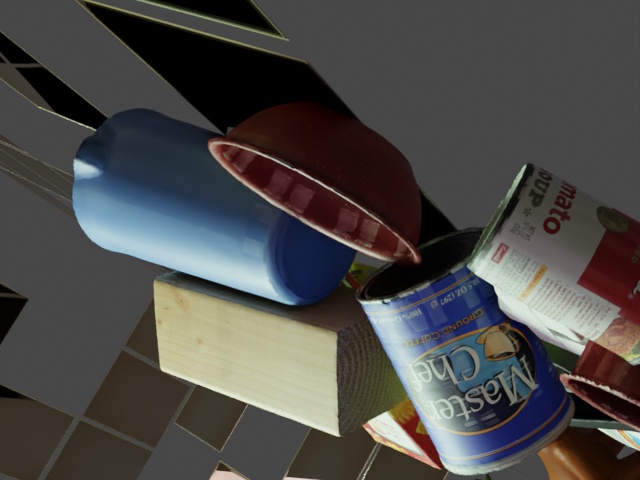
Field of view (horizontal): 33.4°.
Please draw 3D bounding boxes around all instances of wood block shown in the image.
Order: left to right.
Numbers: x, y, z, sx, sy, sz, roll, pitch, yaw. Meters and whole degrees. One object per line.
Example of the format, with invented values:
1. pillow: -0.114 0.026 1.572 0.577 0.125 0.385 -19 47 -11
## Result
1. wood block: -0.036 0.083 0.895 0.206 0.090 0.090 12 -158 39

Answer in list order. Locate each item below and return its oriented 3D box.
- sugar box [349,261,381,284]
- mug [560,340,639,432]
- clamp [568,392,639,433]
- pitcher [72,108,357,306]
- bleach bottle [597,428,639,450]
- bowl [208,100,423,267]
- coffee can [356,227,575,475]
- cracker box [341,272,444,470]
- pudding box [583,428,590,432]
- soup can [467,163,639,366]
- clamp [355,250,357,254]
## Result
1. sugar box: 0.104 0.084 1.141 0.176 0.048 0.093 31 172 -31
2. mug: 0.205 0.068 0.615 0.093 0.081 0.117 33 171 -16
3. clamp: 0.263 0.121 0.791 0.210 0.036 0.164 17 148 9
4. pitcher: -0.080 -0.024 0.903 0.243 0.149 0.145 18 127 40
5. bleach bottle: 0.315 0.172 0.909 0.251 0.068 0.102 25 170 44
6. bowl: 0.008 -0.045 0.706 0.162 0.055 0.162 29 171 5
7. coffee can: 0.101 0.076 0.743 0.140 0.102 0.103 62 164 -10
8. cracker box: 0.041 0.115 1.046 0.213 0.072 0.164 49 166 -11
9. pudding box: 0.270 0.199 1.259 0.114 0.039 0.090 20 167 46
10. soup can: 0.138 0.012 0.566 0.102 0.068 0.068 30 171 5
11. clamp: -0.007 0.001 1.065 0.120 0.039 0.171 32 175 18
